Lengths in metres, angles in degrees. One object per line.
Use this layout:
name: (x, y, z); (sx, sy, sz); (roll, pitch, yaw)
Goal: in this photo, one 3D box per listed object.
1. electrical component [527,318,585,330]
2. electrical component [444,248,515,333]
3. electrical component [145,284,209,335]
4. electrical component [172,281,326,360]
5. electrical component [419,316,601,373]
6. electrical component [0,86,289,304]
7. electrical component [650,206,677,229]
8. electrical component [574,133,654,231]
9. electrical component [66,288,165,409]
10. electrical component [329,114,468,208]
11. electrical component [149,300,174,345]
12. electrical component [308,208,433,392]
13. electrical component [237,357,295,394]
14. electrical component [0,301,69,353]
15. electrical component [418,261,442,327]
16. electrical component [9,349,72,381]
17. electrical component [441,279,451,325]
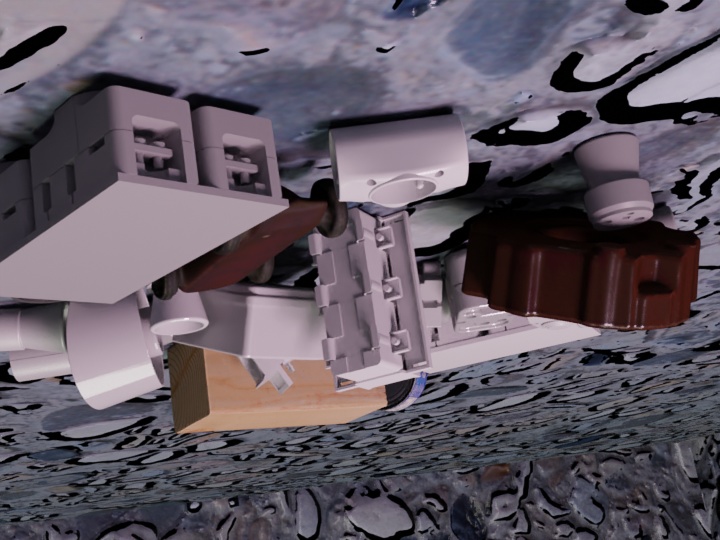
electrical component: (0.175, 0.013, 0.946); (0.051, 0.080, 0.080); (-11, 165, 27)
electrical component: (0.106, 0.014, 0.943); (0.054, 0.059, 0.095); (-9, 164, -1)
electrical component: (-0.141, 0.018, 0.823); (0.045, 0.055, 0.045); (-9, 164, -2)
electrical component: (-0.079, 0.040, 0.873); (0.109, 0.056, 0.109); (6, 180, -42)
electrical component: (0.134, 0.049, 1.078); (0.186, 0.060, 0.105); (-15, 163, 20)
electrical component: (-0.143, -0.038, 0.617); (0.105, 0.060, 0.186); (6, 158, -43)
electrical component: (0.234, -0.027, 0.899); (0.055, 0.045, 0.045); (-11, 164, 7)
electrical component: (0.173, -0.059, 0.732); (0.045, 0.055, 0.045); (-8, 164, -2)
electrical component: (-0.192, 0.056, 0.853); (0.064, 0.099, 0.099); (-14, 164, -5)
electrical component: (0.021, -0.062, 0.658); (0.077, 0.044, 0.079); (-8, 164, -5)
electrical component: (-0.180, 0.047, 0.932); (0.078, 0.040, 0.040); (-20, 161, 34)
electrical component: (0.003, 0.021, 0.793); (0.079, 0.121, 0.063); (-17, 160, 25)
electrical component: (-0.083, 0.073, 1.018); (0.064, 0.081, 0.042); (-34, 175, -23)
electrical component: (-0.273, 0.048, 0.884); (0.065, 0.044, 0.044); (-3, 164, -5)
electrical component: (0.043, 0.024, 0.954); (0.055, 0.066, 0.048); (0, -162, -2)
electrical component: (-0.268, 0.073, 0.964); (0.081, 0.043, 0.043); (-9, 164, -2)
electrical component: (0.058, 0.030, 1.001); (0.062, 0.043, 0.043); (-1, 162, -23)
